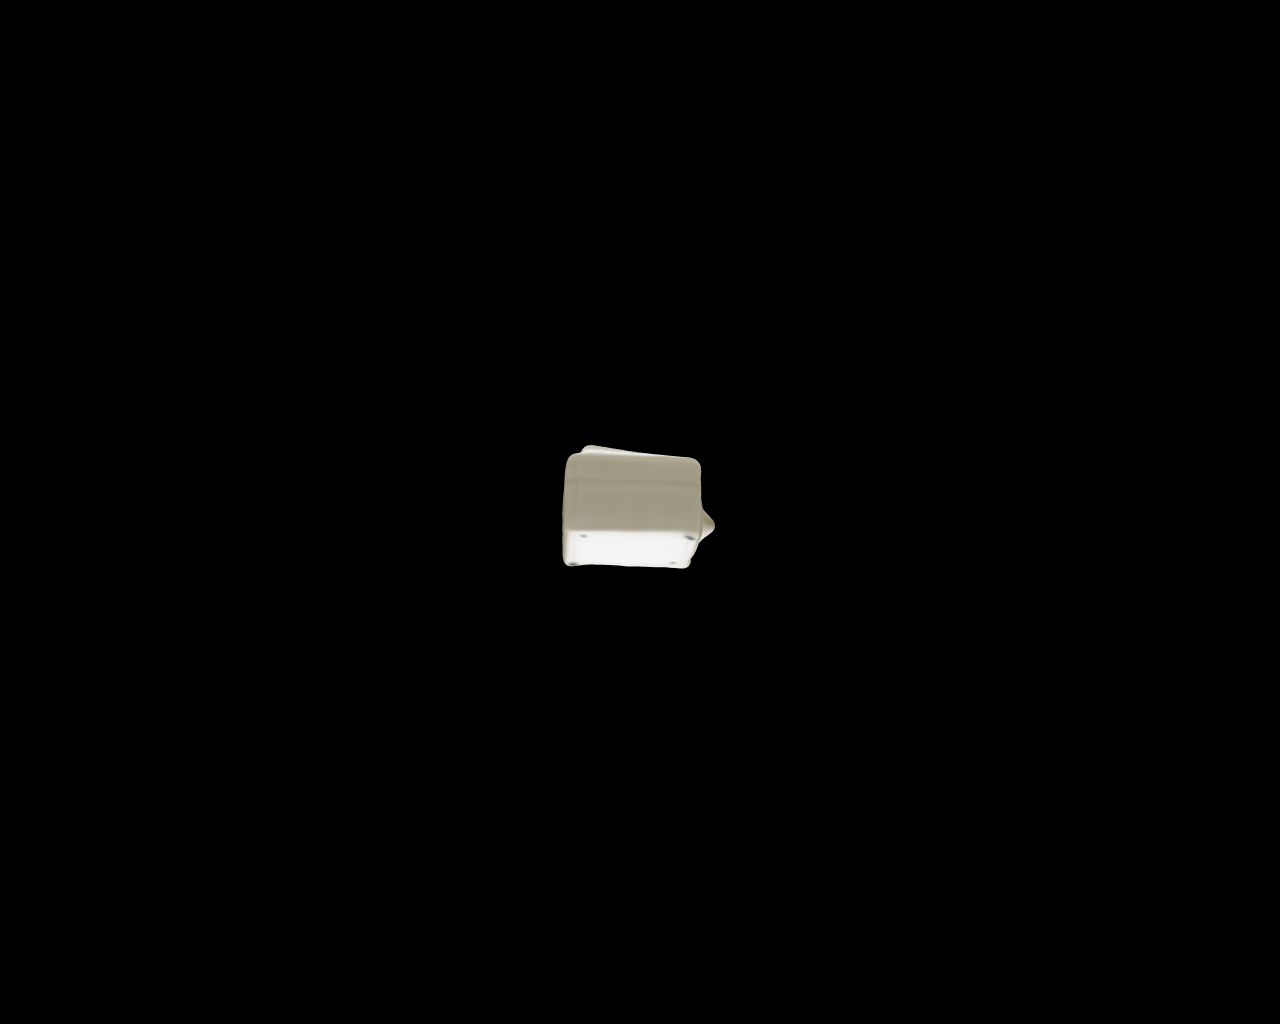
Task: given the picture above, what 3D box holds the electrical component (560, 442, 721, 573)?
[{"bbox_3d":[0.001,-0.003,0.650,0.096,0.061,0.061,2,-24,-5],"label":"electrical component"}]
